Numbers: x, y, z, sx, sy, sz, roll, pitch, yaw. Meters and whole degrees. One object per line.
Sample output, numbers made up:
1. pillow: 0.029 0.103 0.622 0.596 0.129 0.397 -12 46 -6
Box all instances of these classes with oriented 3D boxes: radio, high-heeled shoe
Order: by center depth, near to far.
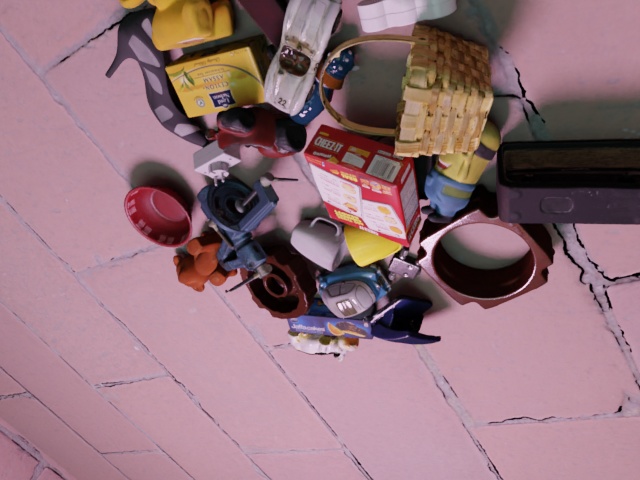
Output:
1. radio: 0.386 -0.088 0.815 0.230 0.131 0.073 1 130 21
2. high-heeled shoe: -0.265 -0.287 0.971 0.145 0.086 0.248 -46 125 9

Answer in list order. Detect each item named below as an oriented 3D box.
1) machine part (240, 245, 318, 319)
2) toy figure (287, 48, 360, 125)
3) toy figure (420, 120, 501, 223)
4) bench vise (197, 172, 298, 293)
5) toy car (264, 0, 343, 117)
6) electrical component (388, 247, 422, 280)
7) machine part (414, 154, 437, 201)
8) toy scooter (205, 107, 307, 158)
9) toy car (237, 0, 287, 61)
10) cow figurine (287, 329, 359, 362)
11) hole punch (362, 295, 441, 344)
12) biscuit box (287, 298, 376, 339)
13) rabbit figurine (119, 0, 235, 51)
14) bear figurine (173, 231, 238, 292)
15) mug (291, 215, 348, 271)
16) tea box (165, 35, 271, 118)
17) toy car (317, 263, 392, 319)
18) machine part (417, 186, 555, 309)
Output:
1. machine part: -0.089 0.091 1.171 0.180 0.056 0.179 19 129 25
2. toy figure: 0.002 -0.256 0.878 0.154 0.064 0.058 -45 65 36
3. toy figure: 0.226 -0.114 0.876 0.082 0.089 0.180 41 127 39
4. bench vise: -0.143 -0.039 1.044 0.240 0.129 0.223 -40 72 44
5. toy car: -0.028 -0.283 0.803 0.073 0.056 0.201 29 128 5
6. electrical component: 0.174 0.053 1.087 0.063 0.021 0.094 23 132 1
7. machine part: 0.173 -0.129 0.929 0.084 0.039 0.138 1 126 14
8. toy scooter: -0.121 -0.185 0.938 0.135 0.184 0.075 -5 82 43
9. toy car: -0.084 -0.362 0.828 0.089 0.053 0.202 -29 117 31
10. cow figurine: 0.011 0.245 1.277 0.168 0.068 0.098 12 136 16
11. hole punch: 0.176 0.183 1.119 0.142 0.092 0.116 12 141 -38
12. biscuit box: 0.026 0.176 1.219 0.203 0.059 0.062 2 128 20
13. rabbit figurine: -0.226 -0.393 0.839 0.163 0.122 0.173 3 115 31
14. bear figurine: -0.270 0.058 1.199 0.196 0.132 0.120 -28 97 31
15. mug: -0.002 -0.003 1.073 0.107 0.081 0.109 24 136 15
16. tea box: -0.164 -0.278 0.918 0.170 0.068 0.098 -6 124 24
17. toy car: 0.064 0.113 1.126 0.162 0.103 0.109 -15 122 33
18. machine part: 0.294 0.016 0.968 0.201 0.087 0.201 44 129 -14
